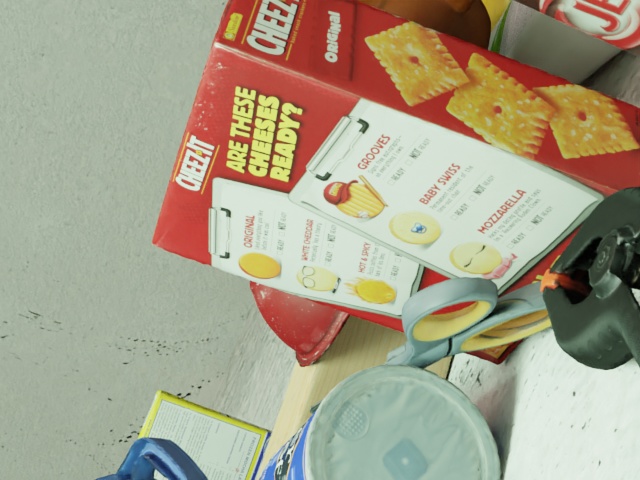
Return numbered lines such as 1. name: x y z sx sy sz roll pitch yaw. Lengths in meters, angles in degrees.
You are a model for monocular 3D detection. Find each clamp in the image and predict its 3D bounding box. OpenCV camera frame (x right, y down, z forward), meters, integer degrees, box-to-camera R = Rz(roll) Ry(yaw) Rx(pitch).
1. clamp: 0.126 0.021 0.417 0.171 0.039 0.120 117 178 -71

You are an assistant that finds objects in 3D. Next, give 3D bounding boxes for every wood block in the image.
1. wood block: 0.025 0.117 0.741 0.090 0.090 0.206 131 160 -69

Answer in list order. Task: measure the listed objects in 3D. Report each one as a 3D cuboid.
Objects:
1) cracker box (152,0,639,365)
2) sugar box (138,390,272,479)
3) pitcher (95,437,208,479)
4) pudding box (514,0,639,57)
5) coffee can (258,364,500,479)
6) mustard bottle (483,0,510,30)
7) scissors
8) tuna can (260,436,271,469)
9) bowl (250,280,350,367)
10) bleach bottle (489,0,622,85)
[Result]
1. cracker box: 0.035 -0.031 0.557 0.164 0.213 0.072 118 170 -51
2. sugar box: -0.088 0.215 1.013 0.048 0.176 0.093 157 134 -80
3. pitcher: -0.105 0.250 0.740 0.144 0.149 0.243 -36 22 -20
4. pudding box: 0.150 -0.130 0.474 0.114 0.090 0.039 124 167 -64
5. coffee can: 0.026 0.139 0.596 0.140 0.102 0.102 121 168 -62
6. mustard bottle: 0.137 -0.161 0.851 0.192 0.058 0.096 122 169 -64
7. scissors: 0.040 0.059 0.567 0.202 0.096 0.016 -27 60 34
8. tuna can: -0.004 0.179 0.813 0.033 0.086 0.086 -78 11 -47
9. bowl: -0.005 0.001 0.717 0.162 0.055 0.162 -158 91 -80
10. bleach bottle: 0.145 -0.135 0.679 0.251 0.068 0.102 125 165 -76
